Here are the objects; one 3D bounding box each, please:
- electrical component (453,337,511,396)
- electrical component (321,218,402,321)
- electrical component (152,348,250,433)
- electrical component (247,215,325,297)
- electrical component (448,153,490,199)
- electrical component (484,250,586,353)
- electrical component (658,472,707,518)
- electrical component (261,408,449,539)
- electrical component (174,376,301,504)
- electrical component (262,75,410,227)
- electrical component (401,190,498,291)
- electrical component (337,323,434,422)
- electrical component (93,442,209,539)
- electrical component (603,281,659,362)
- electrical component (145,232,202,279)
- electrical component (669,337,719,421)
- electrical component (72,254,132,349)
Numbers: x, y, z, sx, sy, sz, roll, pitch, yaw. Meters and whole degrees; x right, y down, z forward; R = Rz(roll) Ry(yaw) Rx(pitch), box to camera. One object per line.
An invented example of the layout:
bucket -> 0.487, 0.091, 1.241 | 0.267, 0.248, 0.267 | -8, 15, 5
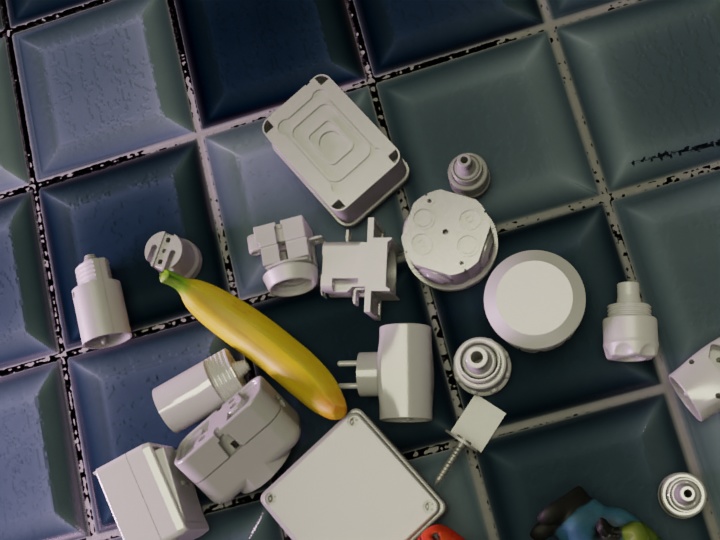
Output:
electrical component -> 0.097, 0.075, 0.866 | 0.048, 0.062, 0.048 | -3, 76, 10
electrical component -> 0.000, 0.000, 0.915 | 0.064, 0.042, 0.081 | -1, 76, 15
electrical component -> -0.130, 0.100, 0.915 | 0.081, 0.043, 0.043 | -30, 73, 3
electrical component -> -0.062, -0.010, 0.927 | 0.066, 0.048, 0.055 | -14, 67, 7
electrical component -> 0.091, -0.083, 0.905 | 0.035, 0.061, 0.035 | -3, 76, 11
electrical component -> 0.143, 0.028, 0.875 | 0.080, 0.051, 0.080 | -3, 76, 10
electrical component -> 0.245, 0.170, 0.815 | 0.035, 0.061, 0.035 | -3, 76, 11
electrical component -> -0.003, 0.187, 0.862 | 0.109, 0.056, 0.108 | -43, 73, -1
electrical component -> -0.096, 0.142, 0.880 | 0.095, 0.053, 0.059 | -41, 103, 6
electrical component -> -0.020, -0.102, 0.934 | 0.078, 0.057, 0.113 | -41, 73, -1
electrical component -> 0.074, -0.025, 0.901 | 0.080, 0.051, 0.080 | -3, 76, 10
electrical component -> 0.020, 0.086, 0.888 | 0.079, 0.044, 0.077 | -2, 77, 10
electrical component -> -0.166, 0.195, 0.889 | 0.061, 0.061, 0.096 | -29, 73, 3
electrical component -> 0.216, 0.041, 0.861 | 0.043, 0.043, 0.062 | -2, 75, 11
electrical component -> -0.165, -0.012, 0.947 | 0.040, 0.046, 0.040 | -3, 76, 10
electrical component -> 0.294, 0.093, 0.830 | 0.077, 0.043, 0.079 | -33, 62, 2
electrical component -> -0.232, 0.025, 0.953 | 0.043, 0.043, 0.081 | -18, 74, 7
